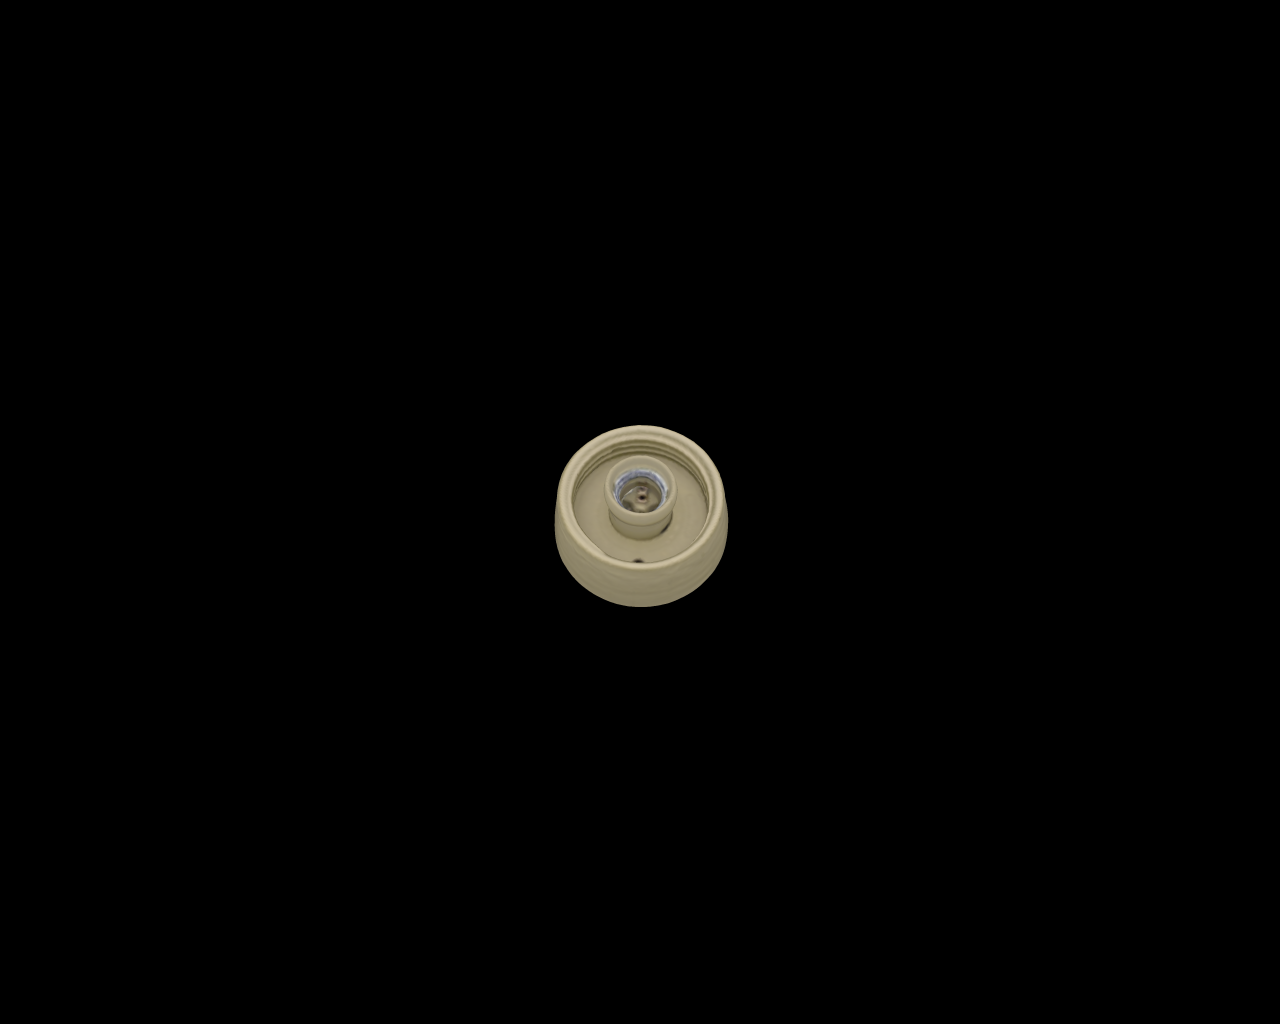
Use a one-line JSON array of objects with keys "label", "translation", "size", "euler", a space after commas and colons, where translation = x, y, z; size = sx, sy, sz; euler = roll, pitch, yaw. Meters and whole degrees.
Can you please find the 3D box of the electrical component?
[{"label": "electrical component", "translation": [0.001, -0.003, 0.650], "size": [0.108, 0.108, 0.060], "euler": [0, -27, 0]}]
